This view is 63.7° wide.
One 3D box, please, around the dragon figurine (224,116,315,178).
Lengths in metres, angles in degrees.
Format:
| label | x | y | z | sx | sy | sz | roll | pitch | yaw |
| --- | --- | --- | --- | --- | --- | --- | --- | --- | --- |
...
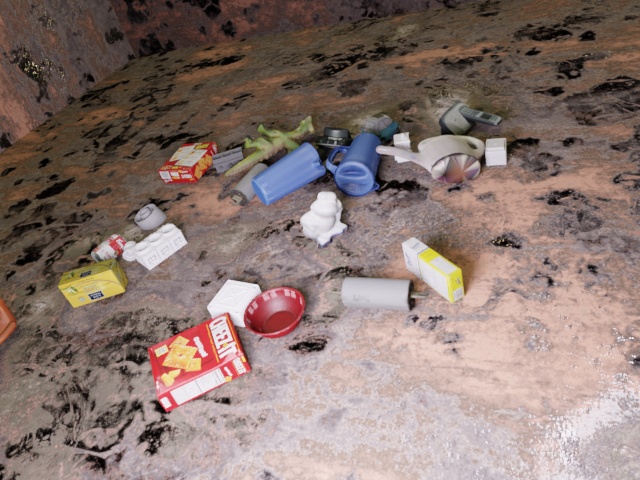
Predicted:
| label | x | y | z | sx | sy | sz | roll | pitch | yaw |
| --- | --- | --- | --- | --- | --- | --- | --- | --- | --- |
| dragon figurine | -0.161 | -0.345 | 1.989 | 0.244 | 0.119 | 0.418 | 18 | 57 | 28 |

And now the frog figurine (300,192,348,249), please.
| label | x | y | z | sx | sy | sz | roll | pitch | yaw |
| --- | --- | --- | --- | --- | --- | --- | --- | --- | --- |
| frog figurine | 0.005 | -0.076 | 1.513 | 0.138 | 0.156 | 0.125 | -24 | 35 | -9 |

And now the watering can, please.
| label | x | y | z | sx | sy | sz | roll | pitch | yaw |
| --- | --- | --- | --- | --- | --- | --- | --- | --- | --- |
| watering can | 0.365 | -0.264 | 1.645 | 0.348 | 0.101 | 0.230 | -7 | 37 | -1 |
